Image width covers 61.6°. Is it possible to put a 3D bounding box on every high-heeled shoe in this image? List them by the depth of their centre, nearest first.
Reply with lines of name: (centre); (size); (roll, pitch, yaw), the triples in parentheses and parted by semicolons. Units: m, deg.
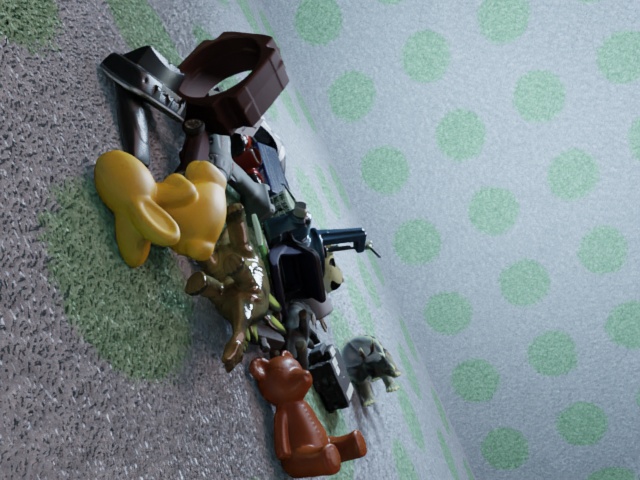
high-heeled shoe: (-0.164, -0.255, 1.389); (0.248, 0.086, 0.145); (65, 17, 2)

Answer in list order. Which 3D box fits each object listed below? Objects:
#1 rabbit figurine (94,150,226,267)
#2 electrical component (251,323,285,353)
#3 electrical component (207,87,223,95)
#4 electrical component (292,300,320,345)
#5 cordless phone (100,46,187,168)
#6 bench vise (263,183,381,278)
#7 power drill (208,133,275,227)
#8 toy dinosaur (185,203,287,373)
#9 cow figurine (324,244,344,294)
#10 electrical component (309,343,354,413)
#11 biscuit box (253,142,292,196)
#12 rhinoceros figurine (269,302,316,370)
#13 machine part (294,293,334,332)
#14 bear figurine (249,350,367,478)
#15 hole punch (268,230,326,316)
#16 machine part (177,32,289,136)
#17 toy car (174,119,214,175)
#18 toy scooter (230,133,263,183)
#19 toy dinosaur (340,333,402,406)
rabbit figurine: (-0.219, -0.042, 0.701); (0.173, 0.122, 0.162); (37, 38, -39)
electrical component: (-0.091, 0.164, 0.917); (0.063, 0.021, 0.094); (22, 13, -29)
electrical component: (-0.237, -0.307, 1.249); (0.078, 0.045, 0.102); (-8, 69, -48)
electrical component: (-0.042, 0.168, 1.166); (0.074, 0.048, 0.119); (55, 17, -47)
cordless phone: (-0.266, -0.191, 0.844); (0.146, 0.089, 0.184); (28, 50, -71)
bench vise: (0.001, 0.003, 1.129); (0.129, 0.241, 0.223); (-119, -151, -54)
power drill: (-0.175, -0.113, 1.074); (0.207, 0.086, 0.232); (43, 22, -45)
toy dinosaur: (-0.135, 0.051, 0.860); (0.472, 0.105, 0.198); (-104, 174, -59)
cow figurine: (0.005, 0.058, 1.399); (0.086, 0.127, 0.194); (-104, 168, -51)
electrical component: (0.022, 0.294, 1.176); (0.115, 0.058, 0.134); (-13, 79, -80)
biscuit box: (-0.125, -0.153, 1.306); (0.063, 0.059, 0.203); (15, 37, -32)
rhinoceros figurine: (-0.045, 0.185, 1.023); (0.190, 0.073, 0.111); (-87, 161, -57)
machine part: (-0.036, 0.102, 1.247); (0.243, 0.079, 0.079); (64, 12, -5)
bear figurine: (-0.025, 0.265, 0.852); (0.120, 0.132, 0.196); (9, 63, -55)
hole punch: (-0.058, 0.068, 1.002); (0.116, 0.092, 0.142); (28, -45, 59)
machine part: (-0.176, -0.299, 1.025); (0.201, 0.202, 0.087); (-56, 144, -22)
toy car: (-0.214, -0.114, 0.884); (0.089, 0.053, 0.202); (90, -1, -48)
toy scooter: (-0.177, -0.200, 1.219); (0.135, 0.075, 0.183); (-95, 161, -56)
toy dinosaur: (0.140, 0.330, 1.516); (0.405, 0.131, 0.192); (-45, 112, -84)
